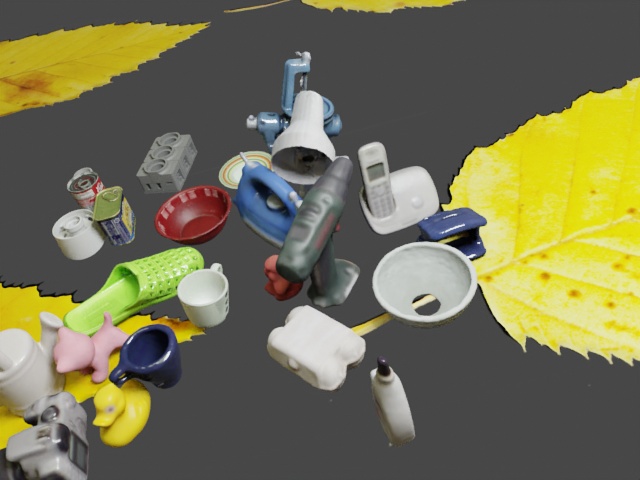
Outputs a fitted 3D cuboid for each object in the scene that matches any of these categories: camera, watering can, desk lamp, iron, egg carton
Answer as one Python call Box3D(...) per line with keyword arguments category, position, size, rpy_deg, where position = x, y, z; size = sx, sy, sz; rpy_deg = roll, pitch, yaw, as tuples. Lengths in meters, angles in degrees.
Box3D(category="camera", position=(-0.426, 0.309, 0.844), size=(0.137, 0.101, 0.143), rpy_deg=(-19, 44, -5))
Box3D(category="watering can", position=(-0.496, 0.186, 0.917), size=(0.100, 0.194, 0.173), rpy_deg=(13, 50, 25))
Box3D(category="desk lamp", position=(-0.016, -0.172, 1.140), size=(0.117, 0.214, 0.203), rpy_deg=(-2, 45, 12))
Box3D(category="iron", position=(-0.073, -0.072, 1.107), size=(0.119, 0.142, 0.257), rpy_deg=(-37, 48, -21))
Box3D(category="egg carton", position=(-0.008, 0.170, 0.900), size=(0.149, 0.069, 0.107), rpy_deg=(24, 56, 33))

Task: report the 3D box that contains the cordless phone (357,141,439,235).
Box3D(category="cordless phone", position=(0.140, -0.109, 1.059), size=(0.147, 0.185, 0.094), rpy_deg=(-23, 45, -9))

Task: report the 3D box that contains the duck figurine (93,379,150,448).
Box3D(category="duck figurine", position=(-0.312, 0.254, 0.881), size=(0.077, 0.086, 0.104), rpy_deg=(2, 47, 17))

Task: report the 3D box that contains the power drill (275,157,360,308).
Box3D(category="power drill", position=(0.009, 0.003, 0.963), size=(0.075, 0.209, 0.230), rpy_deg=(12, 50, 25))

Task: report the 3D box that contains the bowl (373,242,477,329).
Box3D(category="bowl", position=(0.172, 0.085, 0.936), size=(0.167, 0.075, 0.167), rpy_deg=(-7, 45, 7))

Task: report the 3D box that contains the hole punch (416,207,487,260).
Box3D(category="hole punch", position=(0.230, -0.019, 1.014), size=(0.108, 0.091, 0.101), rpy_deg=(-17, 44, -3))

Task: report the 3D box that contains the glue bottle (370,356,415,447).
Box3D(category="glue bottle", position=(0.091, 0.206, 0.765), size=(0.037, 0.173, 0.078), rpy_deg=(-23, 45, -9))

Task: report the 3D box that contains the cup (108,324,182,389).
Box3D(category="cup", position=(-0.269, 0.204, 0.913), size=(0.118, 0.095, 0.091), rpy_deg=(-38, 49, -23))

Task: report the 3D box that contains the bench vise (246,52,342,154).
Box3D(category="bench vise", position=(-0.063, -0.297, 1.272), size=(0.207, 0.220, 0.121), rpy_deg=(-26, 45, -12))

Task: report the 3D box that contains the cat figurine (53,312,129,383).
Box3D(category="cat figurine", position=(-0.386, 0.176, 0.954), size=(0.067, 0.118, 0.128), rpy_deg=(19, 53, 30))

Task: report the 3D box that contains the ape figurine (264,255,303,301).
Box3D(category="ape figurine", position=(-0.071, 0.061, 1.009), size=(0.076, 0.092, 0.077), rpy_deg=(-9, 44, 5))
